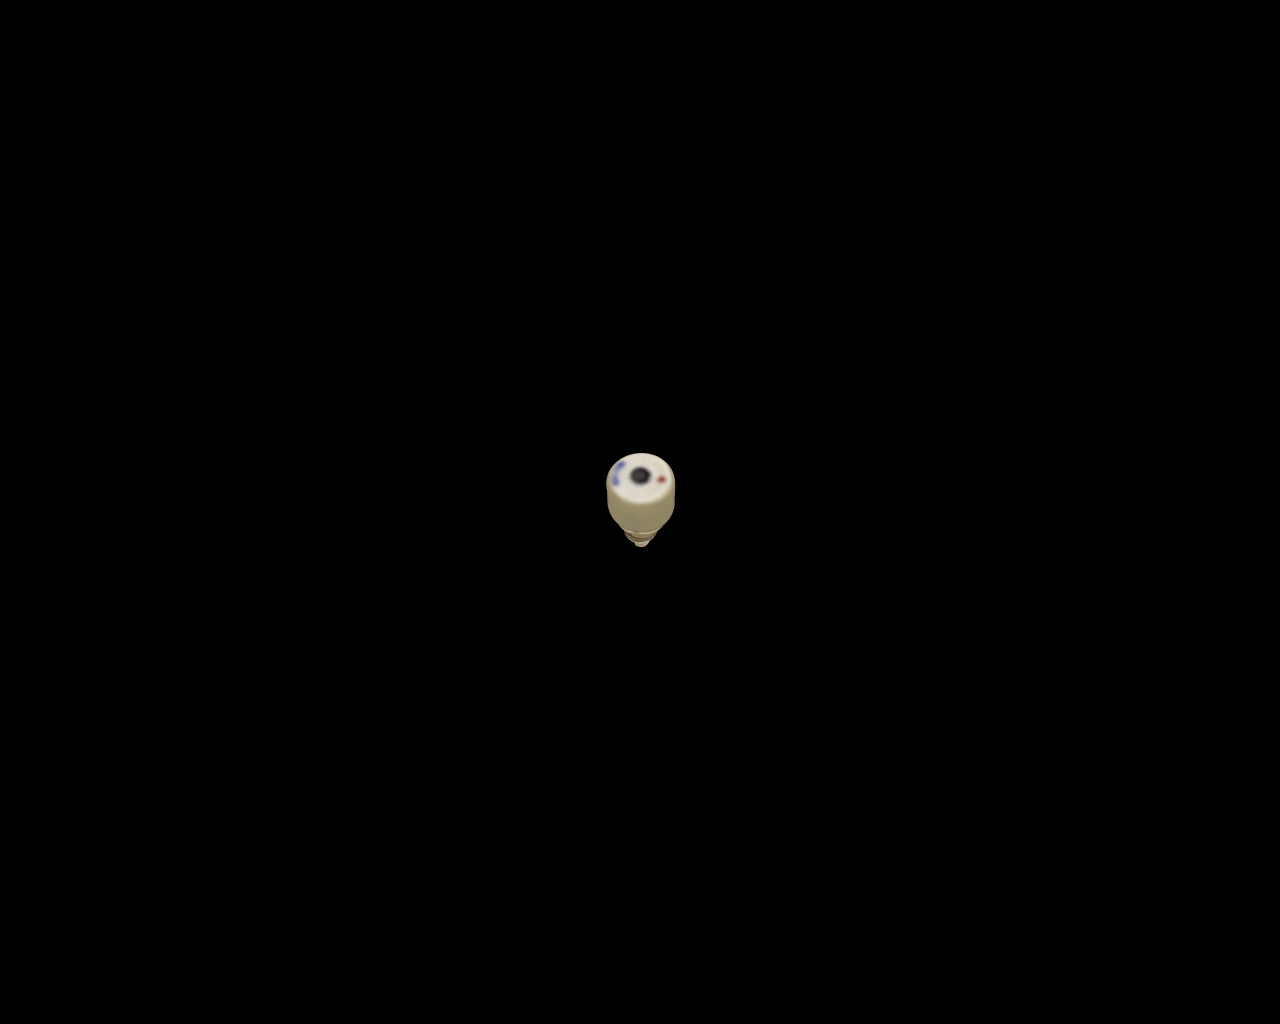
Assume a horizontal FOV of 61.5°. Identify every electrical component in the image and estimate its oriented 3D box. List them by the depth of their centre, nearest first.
[{"bbox_3d":[0.001,-0.003,0.650,0.040,0.040,0.078,0,-33,0],"label":"electrical component"}]
